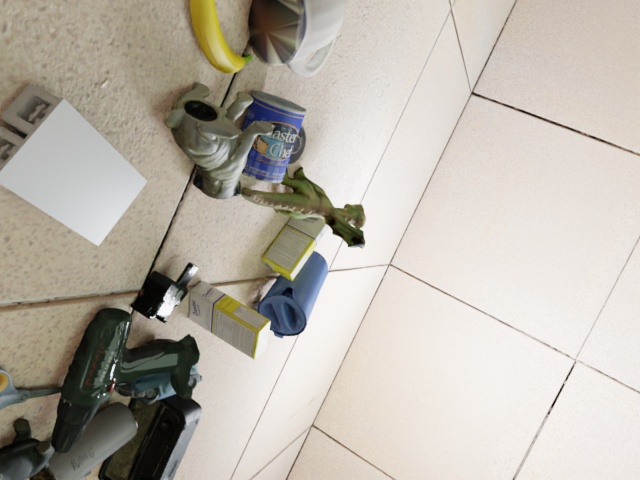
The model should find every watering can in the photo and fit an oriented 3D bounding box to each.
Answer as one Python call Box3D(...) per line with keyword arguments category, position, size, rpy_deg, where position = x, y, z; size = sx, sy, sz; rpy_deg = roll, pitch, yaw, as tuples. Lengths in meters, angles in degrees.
Box3D(category="watering can", position=(-0.017, -0.421, 0.838), size=(0.228, 0.104, 0.339), rpy_deg=(-44, 154, -43))

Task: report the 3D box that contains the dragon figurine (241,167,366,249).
Box3D(category="dragon figurine", position=(0.004, -0.059, 1.178), size=(0.120, 0.244, 0.413), rpy_deg=(-64, 164, 19))
